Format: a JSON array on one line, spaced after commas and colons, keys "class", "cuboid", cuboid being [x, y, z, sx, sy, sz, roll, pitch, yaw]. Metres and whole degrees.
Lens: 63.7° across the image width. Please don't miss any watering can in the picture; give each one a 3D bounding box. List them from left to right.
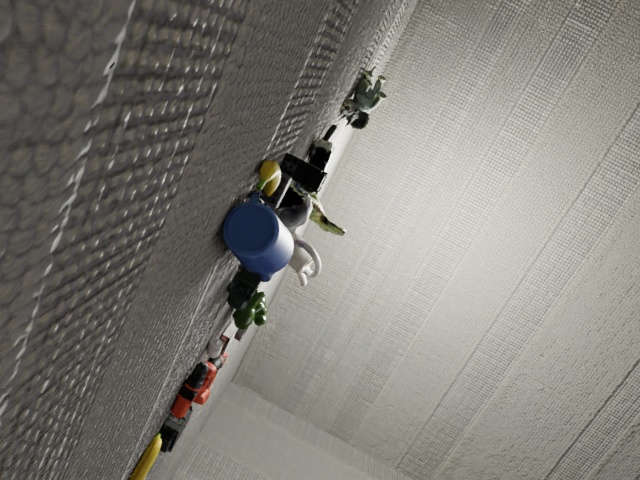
[{"class": "watering can", "cuboid": [-0.095, 0.072, 2.057, 0.105, 0.225, 0.341, -39, 171, -24]}]

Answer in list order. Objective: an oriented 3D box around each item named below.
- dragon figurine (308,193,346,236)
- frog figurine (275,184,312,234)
[{"class": "dragon figurine", "cuboid": [0.006, -0.103, 2.052, 0.123, 0.243, 0.408, -58, 180, -6]}, {"class": "frog figurine", "cuboid": [-0.088, -0.071, 1.540, 0.155, 0.123, 0.141, 98, -3, -50]}]
